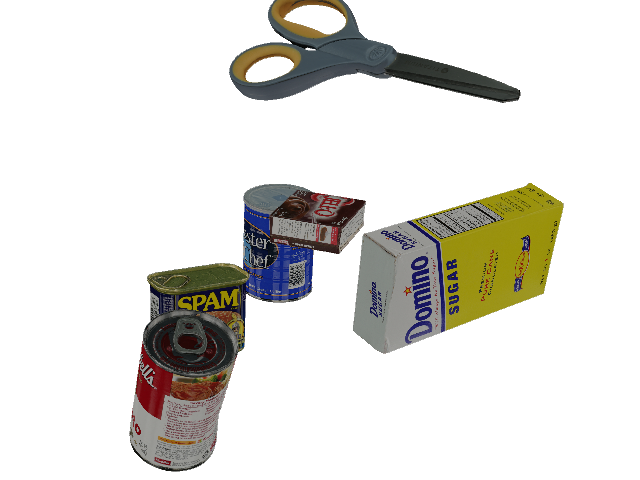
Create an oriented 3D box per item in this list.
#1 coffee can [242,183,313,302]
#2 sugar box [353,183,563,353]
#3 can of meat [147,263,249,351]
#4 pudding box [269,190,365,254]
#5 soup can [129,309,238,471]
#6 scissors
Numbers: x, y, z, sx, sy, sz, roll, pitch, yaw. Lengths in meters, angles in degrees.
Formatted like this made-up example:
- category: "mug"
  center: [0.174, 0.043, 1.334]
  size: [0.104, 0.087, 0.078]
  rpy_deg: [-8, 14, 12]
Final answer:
- category: "coffee can"
  center: [-0.059, 0.003, 1.510]
  size: [0.103, 0.140, 0.103]
  rpy_deg: [2, 24, -1]
- category: "sugar box"
  center: [0.110, 0.021, 0.846]
  size: [0.175, 0.093, 0.048]
  rpy_deg: [-19, 38, -33]
- category: "can of meat"
  center: [-0.125, 0.075, 1.093]
  size: [0.101, 0.084, 0.058]
  rpy_deg: [-8, 20, -31]
- category: "pudding box"
  center: [-0.003, -0.024, 1.276]
  size: [0.090, 0.039, 0.113]
  rpy_deg: [9, 23, 14]
- category: "soup can"
  center: [-0.101, 0.110, 0.781]
  size: [0.068, 0.102, 0.068]
  rpy_deg: [10, 36, -7]
- category: "scissors"
  center: [0.017, -0.096, 0.624]
  size: [0.202, 0.096, 0.016]
  rpy_deg: [43, -10, 44]
